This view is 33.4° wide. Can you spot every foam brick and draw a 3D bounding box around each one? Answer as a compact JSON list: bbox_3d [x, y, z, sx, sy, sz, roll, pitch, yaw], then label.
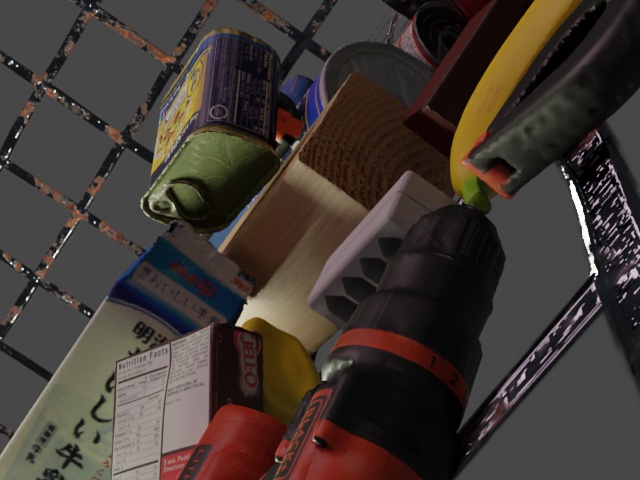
[{"bbox_3d":[0.091,-0.084,0.585,0.078,0.053,0.051,-57,7,-9],"label":"foam brick"}]

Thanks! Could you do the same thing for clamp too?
[{"bbox_3d":[-0.058,-0.052,0.749,0.172,0.039,0.120,170,118,-74],"label":"clamp"},{"bbox_3d":[0.135,-0.101,0.419,0.210,0.036,0.164,-51,7,10],"label":"clamp"}]

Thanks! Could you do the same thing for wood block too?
[{"bbox_3d":[-0.004,0.001,0.689,0.206,0.091,0.090,-48,9,50],"label":"wood block"}]

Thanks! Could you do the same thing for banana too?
[{"bbox_3d":[0.115,-0.088,0.527,0.197,0.037,0.070,-58,23,-12],"label":"banana"}]

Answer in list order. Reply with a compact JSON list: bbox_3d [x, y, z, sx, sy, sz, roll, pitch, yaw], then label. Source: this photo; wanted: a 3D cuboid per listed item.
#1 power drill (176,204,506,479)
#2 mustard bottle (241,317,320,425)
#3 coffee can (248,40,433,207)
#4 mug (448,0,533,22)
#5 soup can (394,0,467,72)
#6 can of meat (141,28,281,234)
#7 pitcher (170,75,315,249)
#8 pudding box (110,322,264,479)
[{"bbox_3d":[-0.005,0.084,0.431,0.184,0.057,0.188,-60,8,-31],"label":"power drill"},{"bbox_3d":[-0.074,0.142,0.629,0.192,0.058,0.096,-54,20,16],"label":"mustard bottle"},{"bbox_3d":[0.019,-0.060,0.767,0.141,0.103,0.102,-48,10,51],"label":"coffee can"},{"bbox_3d":[0.126,-0.164,0.625,0.082,0.093,0.117,154,119,-68],"label":"mug"},{"bbox_3d":[0.076,-0.121,0.801,0.102,0.068,0.068,-49,10,50],"label":"soup can"},{"bbox_3d":[-0.065,-0.066,0.650,0.102,0.057,0.084,-44,36,47],"label":"can of meat"},{"bbox_3d":[-0.055,-0.039,0.961,0.145,0.149,0.242,-21,16,16],"label":"pitcher"},{"bbox_3d":[-0.071,0.108,0.558,0.090,0.039,0.113,-24,57,42],"label":"pudding box"}]
